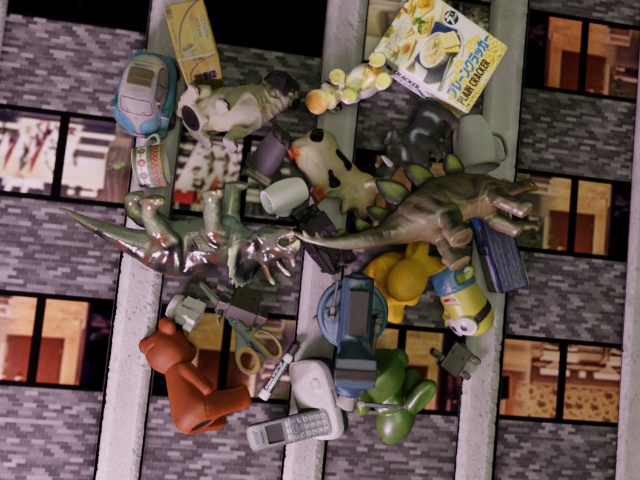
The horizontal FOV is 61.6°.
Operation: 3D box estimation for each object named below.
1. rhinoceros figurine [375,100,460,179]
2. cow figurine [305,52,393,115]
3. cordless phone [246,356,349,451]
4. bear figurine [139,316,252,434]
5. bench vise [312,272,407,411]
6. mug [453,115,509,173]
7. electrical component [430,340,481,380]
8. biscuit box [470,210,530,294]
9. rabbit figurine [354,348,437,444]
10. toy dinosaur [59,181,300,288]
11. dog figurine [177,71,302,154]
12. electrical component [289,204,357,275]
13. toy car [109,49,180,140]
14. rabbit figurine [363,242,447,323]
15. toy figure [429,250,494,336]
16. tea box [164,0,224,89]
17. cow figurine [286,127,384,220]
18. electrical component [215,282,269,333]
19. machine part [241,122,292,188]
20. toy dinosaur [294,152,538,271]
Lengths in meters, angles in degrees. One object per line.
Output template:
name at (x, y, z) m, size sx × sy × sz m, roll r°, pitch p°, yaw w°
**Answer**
rhinoceros figurine at (0.181, -0.183, 1.022) m, size 0.112 × 0.073 × 0.190 m, roll 37°, pitch 81°, yaw -3°
cow figurine at (0.054, -0.287, 1.013) m, size 0.167 × 0.098 × 0.068 m, roll -21°, pitch 96°, yaw 11°
cordless phone at (-0.050, 0.295, 0.968) m, size 0.184 × 0.089 × 0.146 m, roll -14°, pitch 89°, yaw -3°
bear figurine at (-0.230, 0.235, 0.946) m, size 0.120 × 0.132 × 0.196 m, roll -46°, pitch 59°, yaw 26°
bench vise at (0.056, 0.159, 0.908) m, size 0.129 × 0.240 × 0.223 m, roll -8°, pitch 94°, yaw -2°
mug at (0.308, -0.187, 1.037) m, size 0.110 × 0.081 × 0.107 m, roll -9°, pitch 80°, yaw -2°
electrical component at (0.261, 0.226, 1.037) m, size 0.094 × 0.021 × 0.063 m, roll 35°, pitch 83°, yaw -3°
biscuit box at (0.339, -0.002, 1.040) m, size 0.063 × 0.059 × 0.202 m, roll -15°, pitch 89°, yaw -7°
rabbit figurine at (0.127, 0.287, 0.990) m, size 0.159 × 0.121 × 0.170 m, roll -27°, pitch 109°, yaw -15°
toy dinosaur at (-0.232, 0.003, 0.946) m, size 0.405 × 0.131 × 0.192 m, roll -5°, pitch 102°, yaw 3°
dog figurine at (-0.148, -0.256, 0.992) m, size 0.173 × 0.121 × 0.190 m, roll 29°, pitch 49°, yaw 23°
electrical component at (-0.002, -0.003, 0.971) m, size 0.058 × 0.115 × 0.134 m, roll -37°, pitch 93°, yaw -10°
toy car at (-0.308, -0.266, 0.955) m, size 0.109 × 0.103 × 0.161 m, roll 13°, pitch 87°, yaw -7°
rabbit figurine at (0.152, 0.071, 0.958) m, size 0.162 × 0.173 × 0.122 m, roll -38°, pitch 88°, yaw -3°
toy figure at (0.267, 0.096, 1.016) m, size 0.089 × 0.082 × 0.180 m, roll -21°, pitch 87°, yaw -6°
tea box at (-0.215, -0.329, 0.935) m, size 0.068 × 0.169 × 0.098 m, roll -14°, pitch 90°, yaw -6°
cow figurine at (0.034, -0.121, 1.000) m, size 0.127 × 0.085 × 0.195 m, roll -33°, pitch 89°, yaw -3°
electrical component at (-0.144, 0.124, 0.972) m, size 0.102 × 0.078 × 0.045 m, roll 19°, pitch 123°, yaw -15°
machine part at (-0.091, -0.147, 0.967) m, size 0.084 × 0.138 × 0.039 m, roll 34°, pitch 48°, yaw -1°
toy dinosaur at (0.194, -0.046, 0.921) m, size 0.471 × 0.105 × 0.199 m, roll -19°, pitch 49°, yaw -25°
